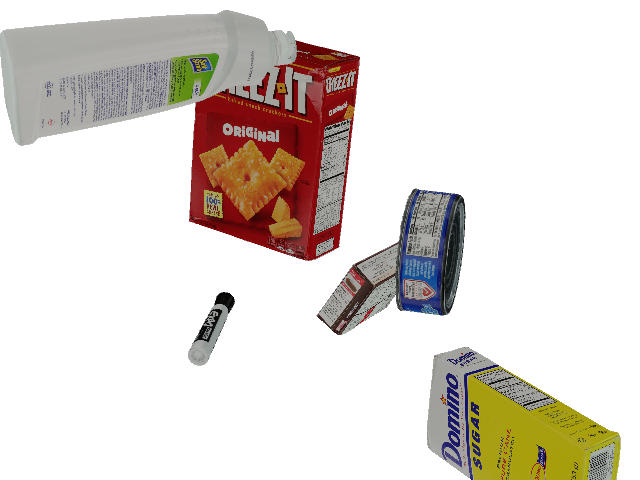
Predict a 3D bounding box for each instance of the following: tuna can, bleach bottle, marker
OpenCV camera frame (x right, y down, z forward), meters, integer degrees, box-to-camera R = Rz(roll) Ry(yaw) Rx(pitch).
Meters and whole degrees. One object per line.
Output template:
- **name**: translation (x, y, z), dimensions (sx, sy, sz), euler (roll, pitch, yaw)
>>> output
- **tuna can**: translation (0.077, 0.008, 0.735), dimensions (0.034, 0.086, 0.086), euler (7, 2, 14)
- **bleach bottle**: translation (-0.144, -0.148, 0.926), dimensions (0.250, 0.068, 0.103), euler (-10, -30, -19)
- **marker**: translation (-0.101, 0.080, 1.001), dimensions (0.020, 0.020, 0.121), euler (0, 22, 8)

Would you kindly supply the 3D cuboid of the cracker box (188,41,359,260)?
- **cracker box**: translation (-0.054, -0.102, 1.128), dimensions (0.164, 0.214, 0.072), euler (19, 27, 28)

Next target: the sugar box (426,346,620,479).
- **sugar box**: translation (0.157, 0.163, 0.859), dimensions (0.048, 0.093, 0.176), euler (-11, 23, -35)

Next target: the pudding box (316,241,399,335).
- **pudding box**: translation (0.058, 0.052, 1.216), dimensions (0.039, 0.090, 0.113), euler (43, 36, 15)
